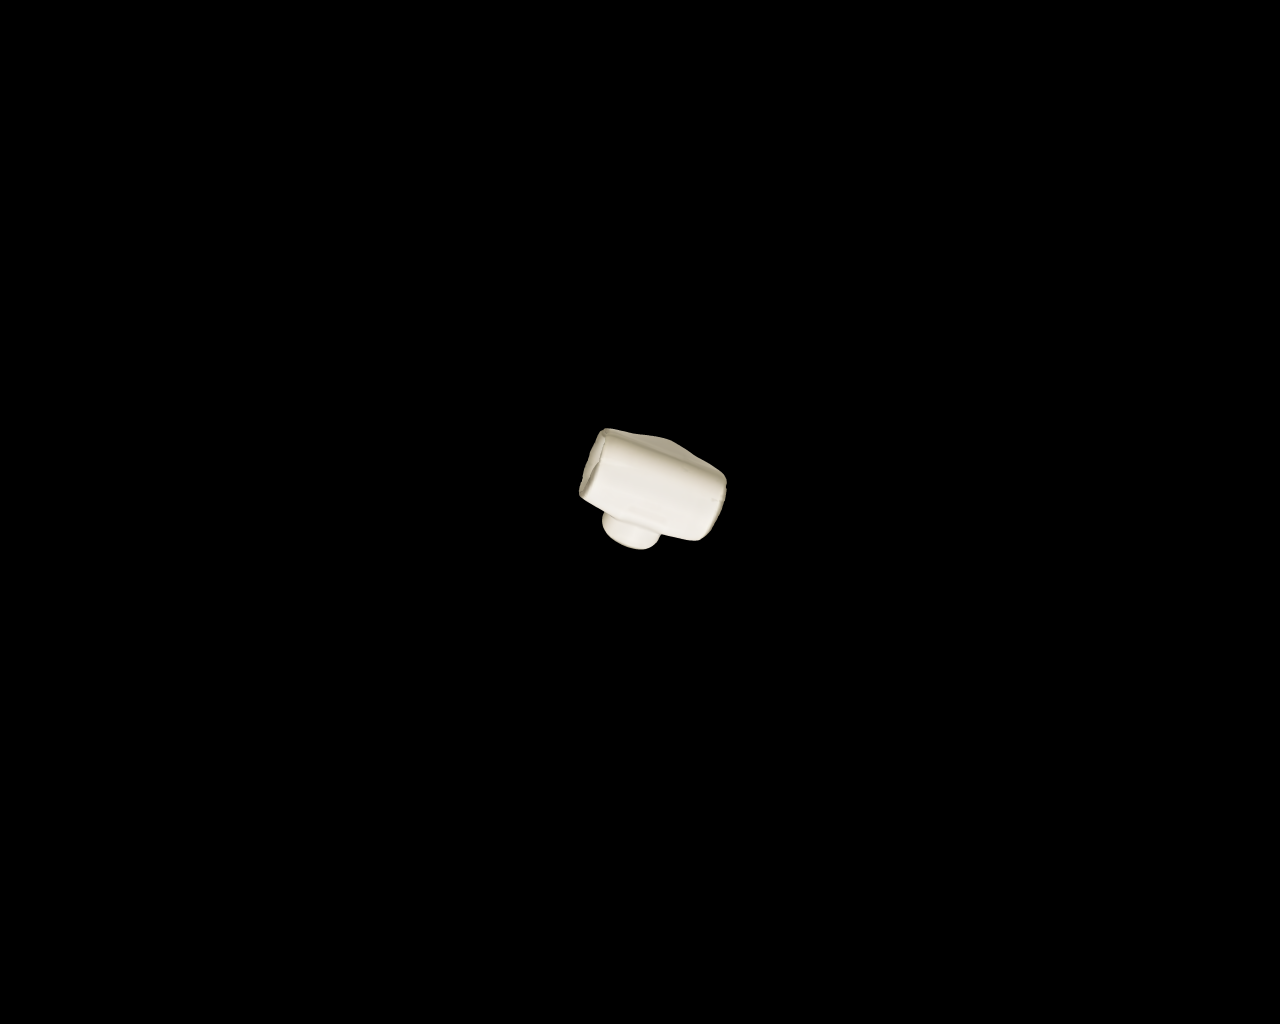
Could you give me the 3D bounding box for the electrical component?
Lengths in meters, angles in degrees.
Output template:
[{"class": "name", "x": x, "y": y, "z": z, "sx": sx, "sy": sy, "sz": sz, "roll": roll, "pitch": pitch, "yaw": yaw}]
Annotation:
[{"class": "electrical component", "x": 0.001, "y": -0.003, "z": 0.650, "sx": 0.077, "sy": 0.079, "sz": 0.043, "roll": 20, "pitch": 31, "yaw": -13}]
